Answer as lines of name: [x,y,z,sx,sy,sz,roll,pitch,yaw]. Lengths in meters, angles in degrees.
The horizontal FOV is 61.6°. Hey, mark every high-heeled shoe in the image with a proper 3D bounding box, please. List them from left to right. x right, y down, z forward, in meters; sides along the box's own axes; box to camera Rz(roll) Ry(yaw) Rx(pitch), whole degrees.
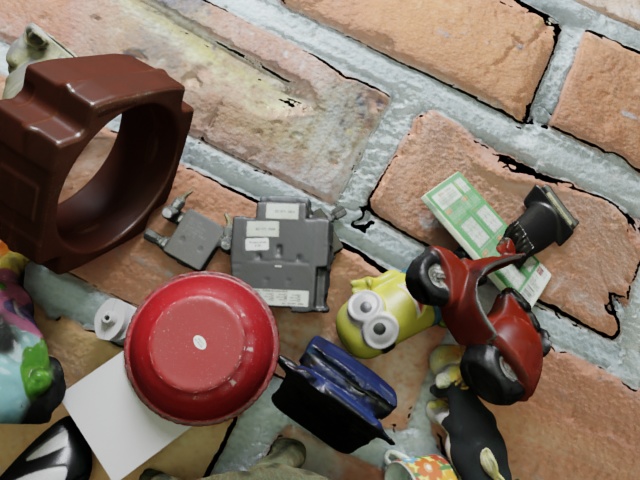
high-heeled shoe: [-0.359,0.263,0.534,0.249,0.086,0.145,-4,73,-11]

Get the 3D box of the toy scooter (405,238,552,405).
toy scooter: [0.183,0.070,0.564,0.135,0.075,0.184,-33,88,-27]

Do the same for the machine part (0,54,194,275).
machine part: [-0.233,-0.081,0.550,0.087,0.200,0.201,32,31,10]

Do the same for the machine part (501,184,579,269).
machine part: [0.271,-0.019,0.666,0.139,0.039,0.084,-32,88,-39]

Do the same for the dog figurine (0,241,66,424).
dog figurine: [-0.329,0.068,0.550,0.192,0.108,0.219,-5,73,34]

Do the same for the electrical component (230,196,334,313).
electrical component: [-0.042,0.016,0.618,0.115,0.058,0.134,4,85,5]

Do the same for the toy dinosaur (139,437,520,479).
toy dinosaur: [-0.049,0.260,0.502,0.472,0.198,0.105,-10,81,-6]

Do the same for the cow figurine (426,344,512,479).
cow figurine: [0.160,0.197,0.589,0.068,0.098,0.167,-13,78,-2]

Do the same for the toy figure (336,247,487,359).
toy figure: [0.104,0.076,0.623,0.180,0.089,0.082,-25,49,-21]

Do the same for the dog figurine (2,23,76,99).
dog figurine: [-0.347,-0.140,0.632,0.190,0.121,0.173,-47,50,3]

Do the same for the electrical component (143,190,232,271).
electrical component: [-0.148,-0.008,0.636,0.102,0.045,0.078,35,74,4]

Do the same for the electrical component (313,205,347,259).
electrical component: [-0.001,-0.002,0.659,0.094,0.021,0.063,-30,81,-7]

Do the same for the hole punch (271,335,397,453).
hole punch: [0.022,0.155,0.577,0.142,0.115,0.092,38,57,5]
